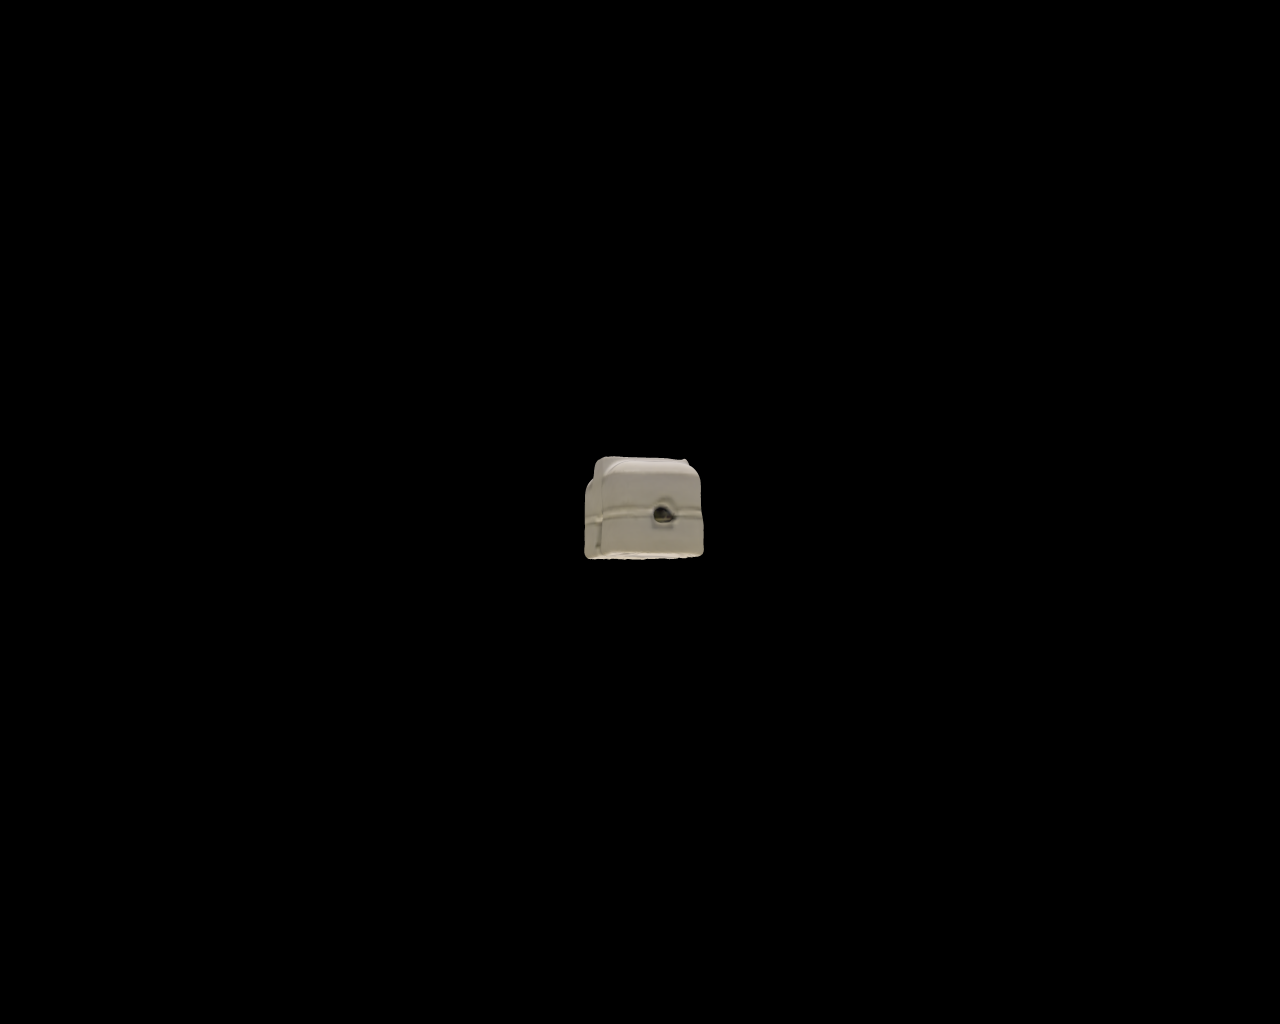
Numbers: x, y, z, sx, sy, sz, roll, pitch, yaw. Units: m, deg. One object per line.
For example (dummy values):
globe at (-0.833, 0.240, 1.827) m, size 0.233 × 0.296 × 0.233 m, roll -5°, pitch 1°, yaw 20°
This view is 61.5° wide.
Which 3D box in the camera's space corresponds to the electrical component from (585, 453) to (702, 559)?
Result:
electrical component at (0.001, -0.003, 0.650) m, size 0.054 × 0.059 × 0.095 m, roll 1°, pitch -5°, yaw -15°
